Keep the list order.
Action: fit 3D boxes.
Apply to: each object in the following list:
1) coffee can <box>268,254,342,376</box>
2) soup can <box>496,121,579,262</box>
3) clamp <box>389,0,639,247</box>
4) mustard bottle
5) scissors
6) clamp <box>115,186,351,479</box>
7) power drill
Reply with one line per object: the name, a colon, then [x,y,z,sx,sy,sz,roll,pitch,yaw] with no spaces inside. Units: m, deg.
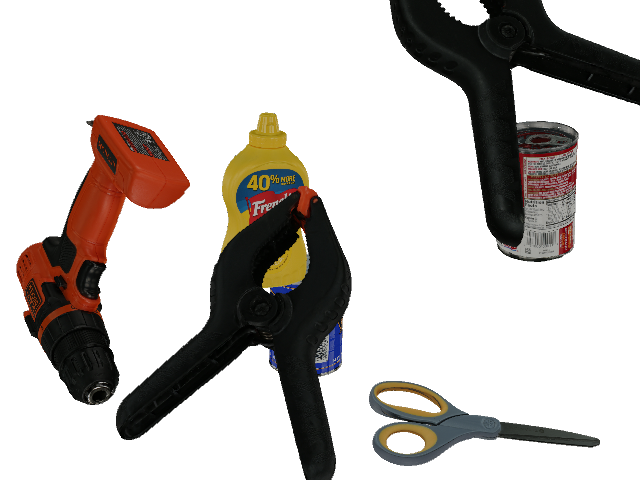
coffee can: [-0.019,0.101,1.456,0.103,0.140,0.103,1,19,-1]
soup can: [0.182,-0.041,0.899,0.068,0.102,0.068,-4,25,2]
clamp: [0.102,-0.105,0.626,0.164,0.210,0.036,-41,-10,-23]
mustard bottle: [-0.060,-0.045,1.176,0.096,0.192,0.058,-4,19,-21]
scissors: [0.132,0.173,0.917,0.202,0.016,0.096,17,42,15]
clamp: [-0.022,0.052,0.579,0.120,0.171,0.039,23,-21,14]
power drill: [-0.173,0.011,0.839,0.057,0.188,0.185,15,25,-40]
